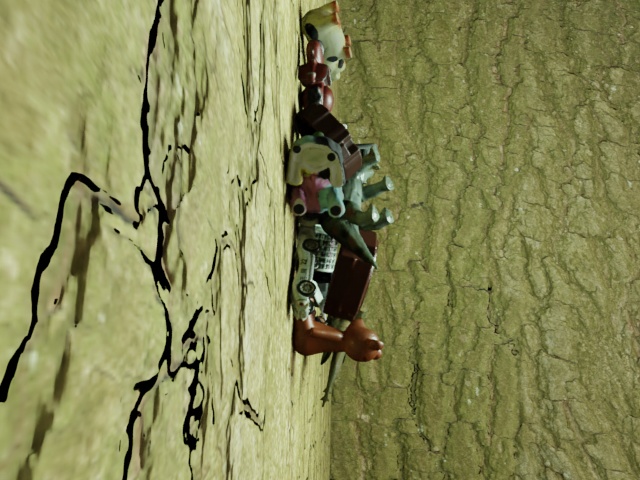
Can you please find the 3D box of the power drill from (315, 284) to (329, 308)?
[{"bbox_3d":[0.014,0.092,1.628,0.207,0.086,0.232,91,2,-79],"label":"power drill"}]

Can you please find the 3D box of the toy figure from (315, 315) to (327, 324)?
[{"bbox_3d":[-0.016,0.219,1.334,0.064,0.058,0.154,-61,171,-16],"label":"toy figure"}]

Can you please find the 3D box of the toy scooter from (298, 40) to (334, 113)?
[{"bbox_3d":[-0.011,-0.339,1.188,0.135,0.075,0.183,-84,170,-56],"label":"toy scooter"}]

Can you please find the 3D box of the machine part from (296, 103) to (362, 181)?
[{"bbox_3d":[0.020,-0.207,1.138,0.179,0.056,0.179,51,-7,8],"label":"machine part"}]

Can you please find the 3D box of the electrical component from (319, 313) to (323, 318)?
[{"bbox_3d":[-0.013,0.242,1.494,0.102,0.045,0.078,74,15,-78],"label":"electrical component"}]

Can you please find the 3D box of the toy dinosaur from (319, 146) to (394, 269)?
[{"bbox_3d":[0.060,-0.077,1.211,0.131,0.192,0.405,50,35,-30],"label":"toy dinosaur"}]

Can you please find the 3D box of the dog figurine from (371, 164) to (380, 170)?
[{"bbox_3d":[0.052,-0.179,1.537,0.190,0.121,0.172,-49,-160,-2],"label":"dog figurine"}]

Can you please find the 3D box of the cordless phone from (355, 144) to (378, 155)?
[{"bbox_3d":[0.056,-0.198,1.398,0.089,0.184,0.146,-91,179,-47],"label":"cordless phone"}]

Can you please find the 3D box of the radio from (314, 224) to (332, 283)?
[{"bbox_3d":[-0.003,-0.004,1.407,0.131,0.073,0.229,-82,170,-56],"label":"radio"}]

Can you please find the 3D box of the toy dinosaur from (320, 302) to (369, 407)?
[{"bbox_3d":[0.060,0.242,1.469,0.471,0.105,0.198,-65,170,-61],"label":"toy dinosaur"}]

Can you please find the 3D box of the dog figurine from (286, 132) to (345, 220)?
[{"bbox_3d":[-0.008,-0.124,1.079,0.219,0.109,0.191,-92,179,-75],"label":"dog figurine"}]

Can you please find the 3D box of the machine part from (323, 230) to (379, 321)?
[{"bbox_3d":[0.076,0.077,1.288,0.201,0.087,0.201,-69,173,-73],"label":"machine part"}]

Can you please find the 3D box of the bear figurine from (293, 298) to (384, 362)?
[{"bbox_3d":[0.041,0.198,1.176,0.120,0.196,0.132,75,14,-63],"label":"bear figurine"}]

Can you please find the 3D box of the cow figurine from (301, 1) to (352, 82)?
[{"bbox_3d":[0.008,-0.449,1.260,0.194,0.127,0.085,59,28,-56],"label":"cow figurine"}]

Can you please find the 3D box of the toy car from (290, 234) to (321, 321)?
[{"bbox_3d":[-0.032,0.075,1.116,0.073,0.056,0.202,95,1,-47],"label":"toy car"}]
